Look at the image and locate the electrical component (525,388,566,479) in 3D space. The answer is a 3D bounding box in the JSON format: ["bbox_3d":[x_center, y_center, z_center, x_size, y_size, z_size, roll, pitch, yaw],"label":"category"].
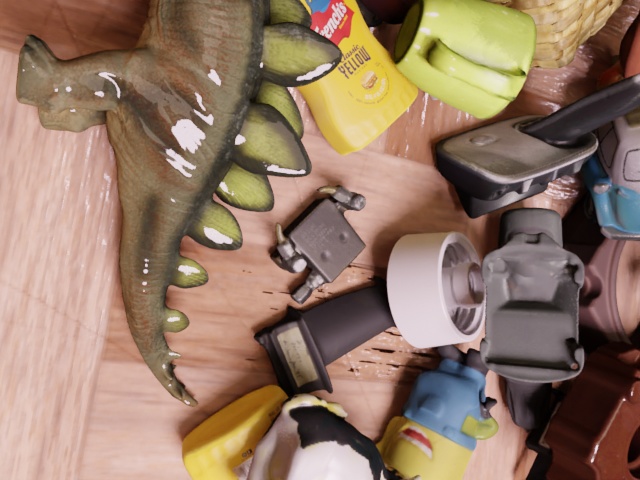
[{"bbox_3d":[0.266,0.226,0.575,0.047,0.075,0.119,35,73,-19],"label":"electrical component"}]

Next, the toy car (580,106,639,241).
[{"bbox_3d":[0.318,-0.086,0.527,0.109,0.102,0.162,-3,58,14],"label":"toy car"}]

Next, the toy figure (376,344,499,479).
[{"bbox_3d":[0.110,0.190,0.505,0.089,0.082,0.180,34,75,-18],"label":"toy figure"}]

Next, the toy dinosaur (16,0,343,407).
[{"bbox_3d":[-0.099,-0.097,0.383,0.198,0.105,0.470,13,104,-16],"label":"toy dinosaur"}]

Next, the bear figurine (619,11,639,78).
[{"bbox_3d":[0.340,-0.213,0.479,0.132,0.195,0.120,34,87,26],"label":"bear figurine"}]

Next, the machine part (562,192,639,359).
[{"bbox_3d":[0.358,0.047,0.608,0.201,0.087,0.201,-47,105,-16],"label":"machine part"}]

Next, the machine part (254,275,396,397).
[{"bbox_3d":[0.016,0.084,0.489,0.139,0.039,0.084,-28,93,-19],"label":"machine part"}]

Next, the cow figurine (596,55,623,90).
[{"bbox_3d":[0.408,-0.164,0.629,0.195,0.085,0.127,8,93,-20],"label":"cow figurine"}]

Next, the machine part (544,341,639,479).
[{"bbox_3d":[0.297,0.190,0.512,0.179,0.056,0.179,-4,99,-25],"label":"machine part"}]

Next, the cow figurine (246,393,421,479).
[{"bbox_3d":[0.023,0.189,0.420,0.167,0.068,0.098,37,56,-30],"label":"cow figurine"}]

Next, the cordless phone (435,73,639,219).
[{"bbox_3d":[0.208,-0.094,0.486,0.147,0.184,0.088,-19,84,-21],"label":"cordless phone"}]

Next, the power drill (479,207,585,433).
[{"bbox_3d":[0.195,0.078,0.492,0.207,0.086,0.232,12,80,-63],"label":"power drill"}]

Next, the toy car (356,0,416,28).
[{"bbox_3d":[0.015,-0.269,0.459,0.202,0.089,0.053,41,75,-16],"label":"toy car"}]

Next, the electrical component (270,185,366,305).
[{"bbox_3d":[0.000,-0.002,0.476,0.102,0.045,0.078,-39,103,-18],"label":"electrical component"}]
